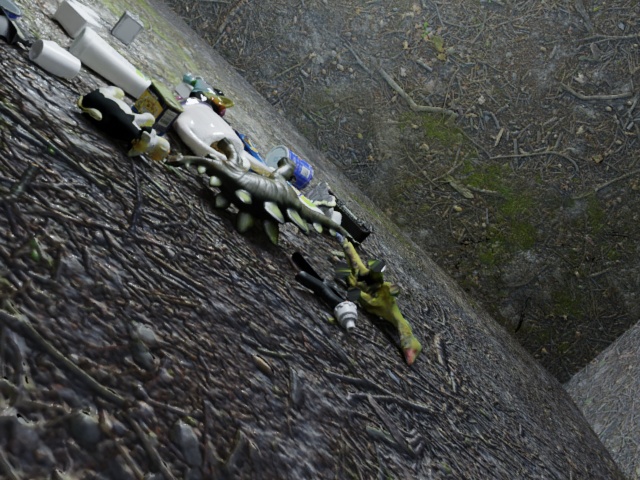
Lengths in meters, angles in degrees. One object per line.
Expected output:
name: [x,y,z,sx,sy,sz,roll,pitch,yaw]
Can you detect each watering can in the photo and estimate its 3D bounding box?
watering can: [-0.244,-0.238,1.278,0.227,0.103,0.346,48,15,22]

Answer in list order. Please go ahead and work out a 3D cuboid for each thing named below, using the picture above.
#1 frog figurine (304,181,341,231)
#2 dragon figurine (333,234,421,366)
frog figurine: [0.005,-0.081,1.617,0.139,0.124,0.155,43,-27,38]
dragon figurine: [0.150,0.148,1.332,0.238,0.122,0.419,56,5,-38]
